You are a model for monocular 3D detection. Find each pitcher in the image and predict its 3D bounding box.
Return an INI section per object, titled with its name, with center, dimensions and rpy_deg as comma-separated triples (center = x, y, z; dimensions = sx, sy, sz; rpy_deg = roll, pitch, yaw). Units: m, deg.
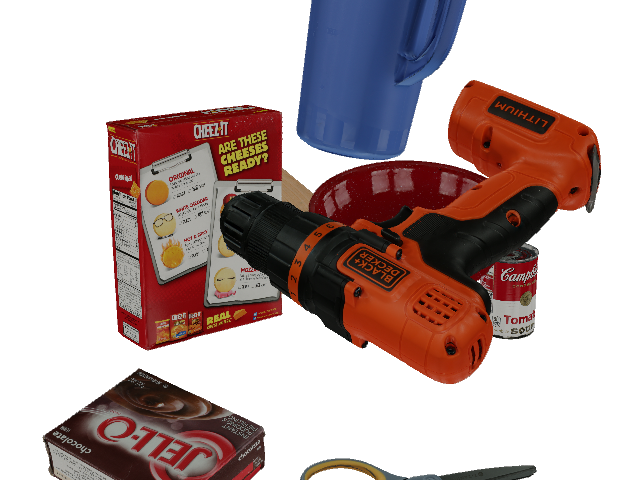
[pitcher]
center = 0.055, -0.200, 0.994
dimensions = 0.145, 0.243, 0.149
rpy_deg = 11, 16, 3

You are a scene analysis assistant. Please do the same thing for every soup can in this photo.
[soup can]
center = 0.226, 0.060, 1.286
dimensions = 0.068, 0.102, 0.068
rpy_deg = -1, 19, 0

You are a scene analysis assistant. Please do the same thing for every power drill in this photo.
[power drill]
center = 0.058, -0.018, 0.622
dimensions = 0.185, 0.057, 0.187
rpy_deg = 31, 59, 32

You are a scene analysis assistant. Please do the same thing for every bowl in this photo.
[bowl]
center = 0.070, -0.001, 0.814
dimensions = 0.162, 0.055, 0.162
rpy_deg = 1, 32, -1

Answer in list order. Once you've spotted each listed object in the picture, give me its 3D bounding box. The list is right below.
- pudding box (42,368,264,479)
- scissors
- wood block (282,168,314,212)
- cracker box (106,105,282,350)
[pudding box]
center = -0.106, 0.136, 0.684
dimensions = 0.114, 0.039, 0.089
rpy_deg = 18, 33, 31
[scissors]
center = 0.083, 0.215, 0.860
dimensions = 0.201, 0.016, 0.096
rpy_deg = 5, 44, -5
[wood block]
center = -0.057, -0.020, 1.344
dimensions = 0.090, 0.090, 0.206
rpy_deg = -10, 26, -22
[cracker box]
center = -0.120, -0.017, 1.045
dimensions = 0.163, 0.214, 0.072
rpy_deg = -12, 20, -37
